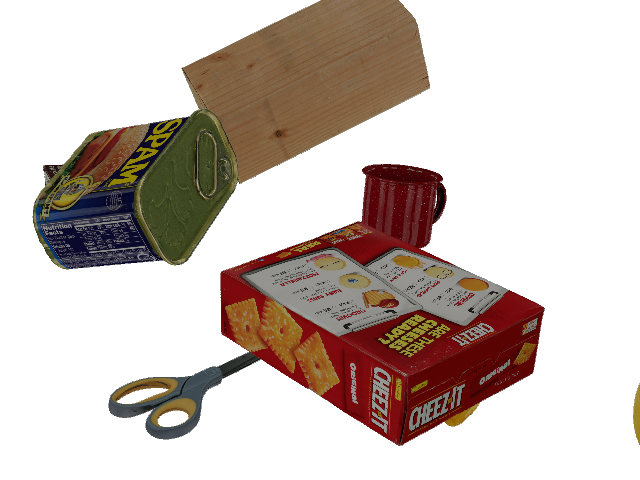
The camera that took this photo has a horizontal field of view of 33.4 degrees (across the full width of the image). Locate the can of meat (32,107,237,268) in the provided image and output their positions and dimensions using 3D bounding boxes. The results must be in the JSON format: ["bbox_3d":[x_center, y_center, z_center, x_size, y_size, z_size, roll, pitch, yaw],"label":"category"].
[{"bbox_3d":[-0.109,-0.029,0.631,0.084,0.057,0.102,-6,35,29],"label":"can of meat"}]

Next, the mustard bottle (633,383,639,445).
[{"bbox_3d":[0.214,0.103,0.549,0.096,0.058,0.191,-1,37,4],"label":"mustard bottle"}]

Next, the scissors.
[{"bbox_3d":[-0.104,0.145,1.038,0.201,0.016,0.096,-12,32,-28],"label":"scissors"}]

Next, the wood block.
[{"bbox_3d":[-0.012,-0.153,1.010,0.206,0.090,0.091,-27,-41,-6],"label":"wood block"}]

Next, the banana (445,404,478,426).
[{"bbox_3d":[0.142,0.119,1.108,0.069,0.037,0.198,-25,30,7],"label":"banana"}]

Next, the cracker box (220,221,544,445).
[{"bbox_3d":[0.046,0.067,0.873,0.163,0.072,0.214,-20,33,-38],"label":"cracker box"}]

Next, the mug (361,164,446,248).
[{"bbox_3d":[0.100,-0.040,1.239,0.117,0.081,0.093,-8,21,-39],"label":"mug"}]

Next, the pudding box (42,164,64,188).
[{"bbox_3d":[-0.189,-0.032,0.941,0.089,0.039,0.114,-3,26,-27],"label":"pudding box"}]
